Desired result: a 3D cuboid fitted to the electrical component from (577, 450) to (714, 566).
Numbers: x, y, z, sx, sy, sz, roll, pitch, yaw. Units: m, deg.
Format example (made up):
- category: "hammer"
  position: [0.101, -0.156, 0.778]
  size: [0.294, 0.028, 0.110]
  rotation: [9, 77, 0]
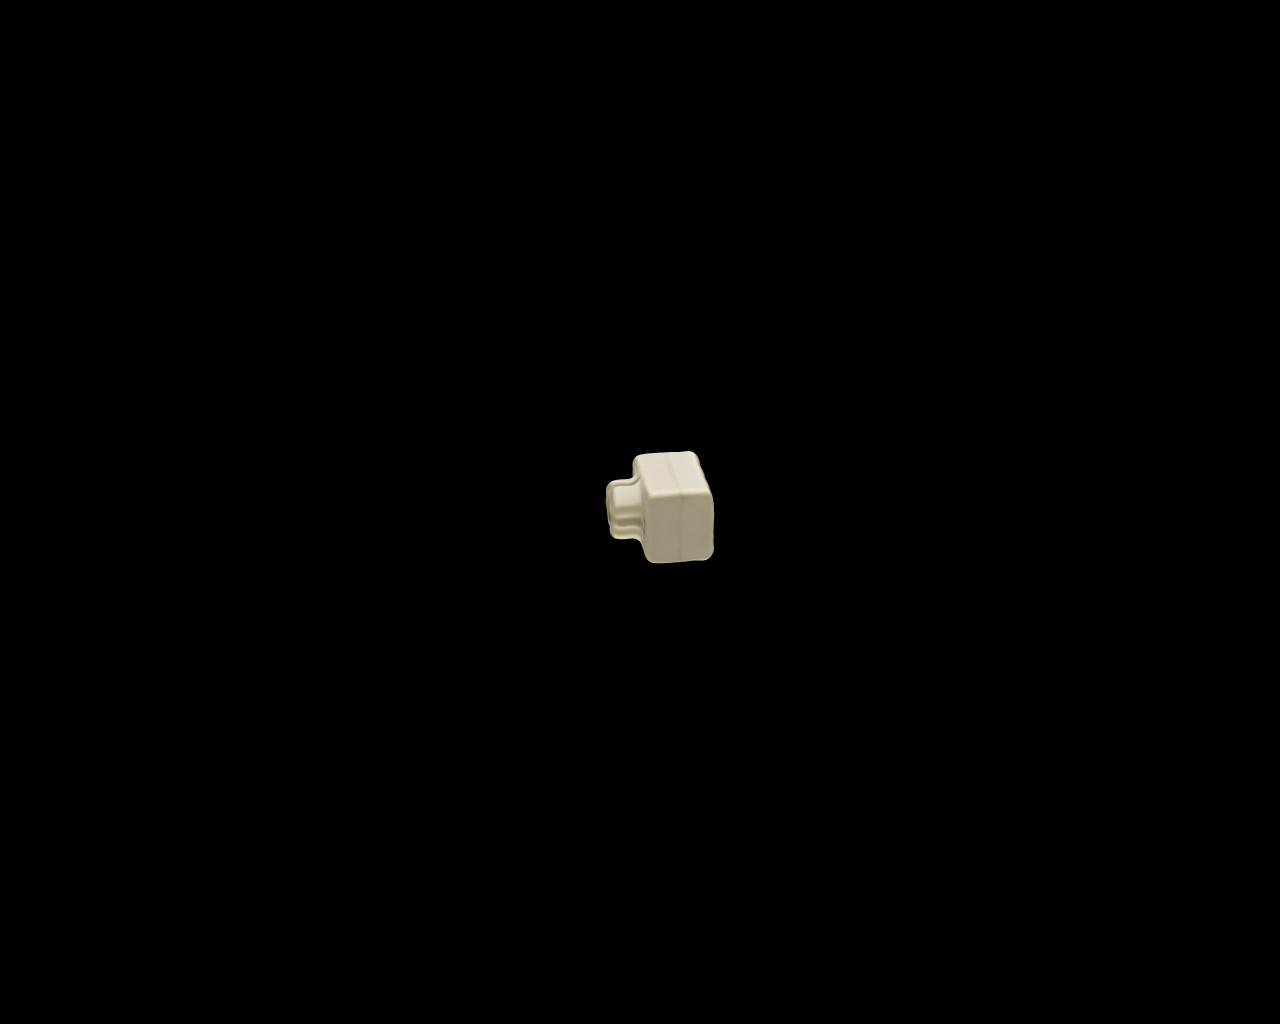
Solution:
- category: "electrical component"
  position: [0.001, -0.003, 0.650]
  size: [0.077, 0.047, 0.066]
  rotation: [-3, 26, -7]
